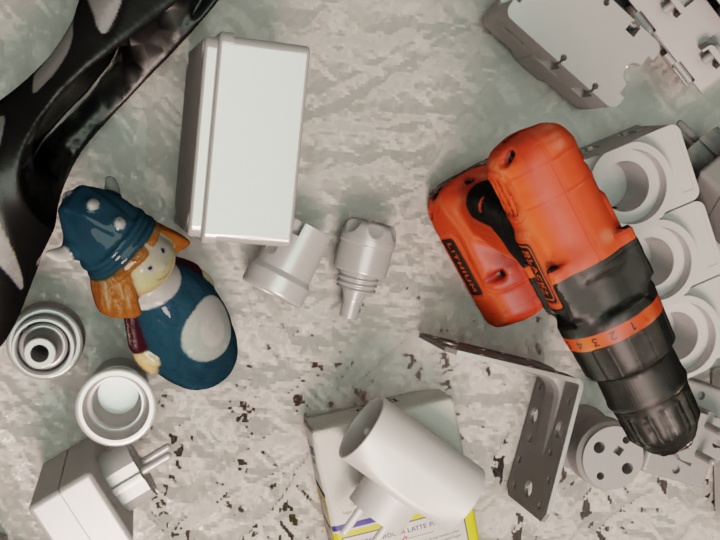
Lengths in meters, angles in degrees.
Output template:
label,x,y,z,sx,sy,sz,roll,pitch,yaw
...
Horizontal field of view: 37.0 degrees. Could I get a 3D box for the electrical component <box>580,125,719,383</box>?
label,x,y,z,sx,sy,sz,roll,pitch,yaw
electrical component,0.174,-0.007,0.681,0.089,0.062,0.150,-22,100,-8

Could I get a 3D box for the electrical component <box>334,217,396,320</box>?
label,x,y,z,sx,sy,sz,roll,pitch,yaw
electrical component,0.000,0.000,0.661,0.035,0.035,0.061,13,96,-13

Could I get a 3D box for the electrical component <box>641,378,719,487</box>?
label,x,y,z,sx,sy,sz,roll,pitch,yaw
electrical component,0.212,0.105,0.694,0.047,0.077,0.065,17,93,-13

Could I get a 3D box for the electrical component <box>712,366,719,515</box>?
label,x,y,z,sx,sy,sz,roll,pitch,yaw
electrical component,0.299,0.116,0.723,0.109,0.056,0.108,-5,97,-11

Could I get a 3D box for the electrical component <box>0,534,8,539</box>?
label,x,y,z,sx,sy,sz,roll,pitch,yaw
electrical component,-0.213,0.195,0.634,0.077,0.047,0.065,4,96,-12

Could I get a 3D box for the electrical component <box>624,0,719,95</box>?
label,x,y,z,sx,sy,sz,roll,pitch,yaw
electrical component,0.197,-0.174,0.665,0.063,0.078,0.121,-39,103,17

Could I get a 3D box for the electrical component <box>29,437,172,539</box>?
label,x,y,z,sx,sy,sz,roll,pitch,yaw
electrical component,-0.142,0.123,0.621,0.076,0.083,0.047,-31,101,-7

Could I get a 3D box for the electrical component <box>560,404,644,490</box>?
label,x,y,z,sx,sy,sz,roll,pitch,yaw
electrical component,0.152,0.114,0.694,0.045,0.055,0.045,-1,95,-10

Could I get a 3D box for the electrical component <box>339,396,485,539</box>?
label,x,y,z,sx,sy,sz,roll,pitch,yaw
electrical component,0.020,0.127,0.630,0.077,0.044,0.079,37,86,-12

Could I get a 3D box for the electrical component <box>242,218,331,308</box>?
label,x,y,z,sx,sy,sz,roll,pitch,yaw
electrical component,-0.043,-0.006,0.650,0.040,0.040,0.046,28,85,-13

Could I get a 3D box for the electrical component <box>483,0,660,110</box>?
label,x,y,z,sx,sy,sz,roll,pitch,yaw
electrical component,0.127,-0.144,0.659,0.089,0.056,0.050,38,88,-13

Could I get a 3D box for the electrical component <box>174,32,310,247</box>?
label,x,y,z,sx,sy,sz,roll,pitch,yaw
electrical component,-0.068,-0.071,0.602,0.056,0.109,0.108,5,95,-15

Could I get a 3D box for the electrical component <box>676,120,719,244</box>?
label,x,y,z,sx,sy,sz,roll,pitch,yaw
electrical component,0.229,-0.065,0.689,0.047,0.065,0.076,-39,73,-5

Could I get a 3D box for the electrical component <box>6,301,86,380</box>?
label,x,y,z,sx,sy,sz,roll,pitch,yaw
electrical component,-0.180,0.042,0.615,0.043,0.062,0.043,-1,97,-11

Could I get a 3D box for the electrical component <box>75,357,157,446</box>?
label,x,y,z,sx,sy,sz,roll,pitch,yaw
electrical component,-0.141,0.073,0.625,0.044,0.065,0.044,-1,96,-11
